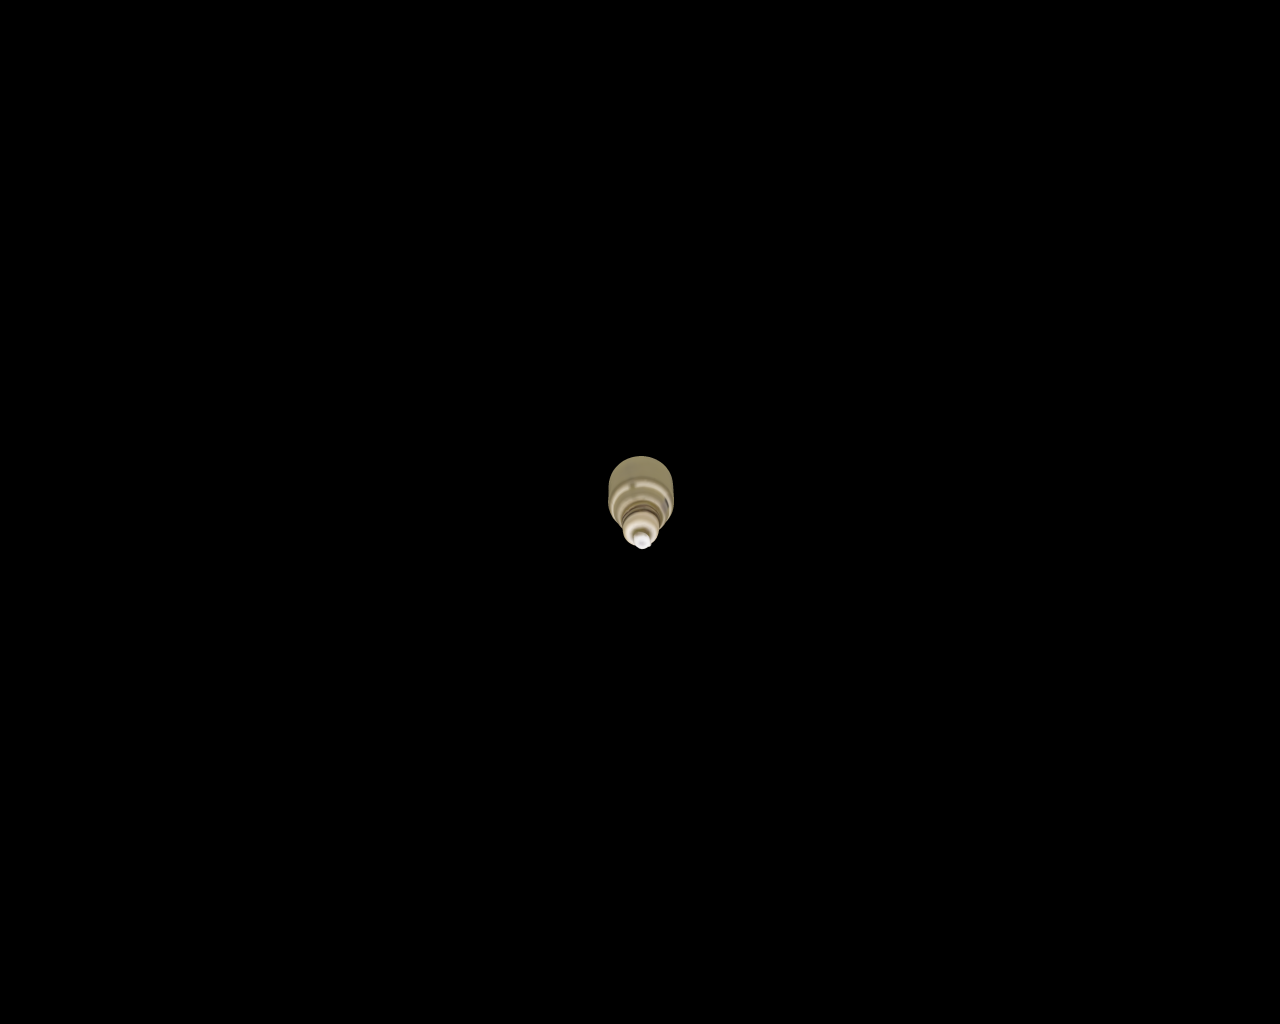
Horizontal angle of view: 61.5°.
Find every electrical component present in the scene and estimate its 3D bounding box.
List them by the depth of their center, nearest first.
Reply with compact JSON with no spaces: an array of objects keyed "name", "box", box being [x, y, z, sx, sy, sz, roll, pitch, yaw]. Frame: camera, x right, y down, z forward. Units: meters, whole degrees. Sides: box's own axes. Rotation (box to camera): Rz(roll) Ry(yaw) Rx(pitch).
[{"name":"electrical component","box":[0.001,-0.003,0.650,0.040,0.040,0.078,0,32,0]}]
